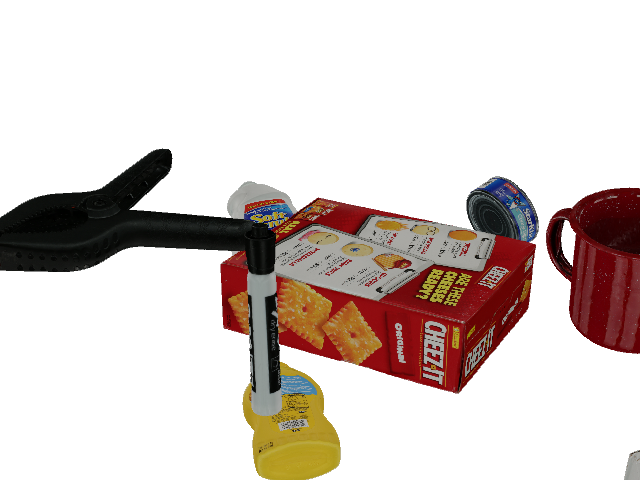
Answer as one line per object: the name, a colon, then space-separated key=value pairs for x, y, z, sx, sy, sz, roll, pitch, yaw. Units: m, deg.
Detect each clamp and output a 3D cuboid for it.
clamp: x=-0.163 y=-0.012 z=0.837 sx=0.209 sy=0.036 sz=0.165 roll=-21 pitch=37 yaw=-35

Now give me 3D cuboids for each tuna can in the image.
tuna can: x=0.206 y=-0.028 z=1.220 sx=0.033 sy=0.086 sz=0.086 roll=-31 pitch=13 yaw=-23

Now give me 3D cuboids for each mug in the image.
mug: x=0.202 y=0.018 z=0.723 sx=0.117 sy=0.081 sz=0.093 roll=25 pitch=41 yaw=38

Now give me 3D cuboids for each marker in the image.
marker: x=-0.034 y=0.047 z=0.635 sx=0.020 sy=0.121 sz=0.020 roll=-1 pitch=21 yaw=0

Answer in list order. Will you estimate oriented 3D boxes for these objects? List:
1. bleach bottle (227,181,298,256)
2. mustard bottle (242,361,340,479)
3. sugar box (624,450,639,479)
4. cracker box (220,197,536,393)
bleach bottle: x=-0.065 y=-0.003 z=1.227 sx=0.102 sy=0.068 sz=0.251 roll=-7 pitch=29 yaw=-13
mustard bottle: x=-0.041 y=0.200 z=1.250 sx=0.096 sy=0.058 sz=0.192 roll=-8 pitch=29 yaw=-9
sugar box: x=0.202 y=0.184 z=0.499 sx=0.048 sy=0.093 sz=0.176 roll=-9 pitch=30 yaw=-21
cracker box: x=0.049 y=0.039 z=0.888 sx=0.214 sy=0.072 sz=0.163 roll=13 pitch=28 yaw=26
